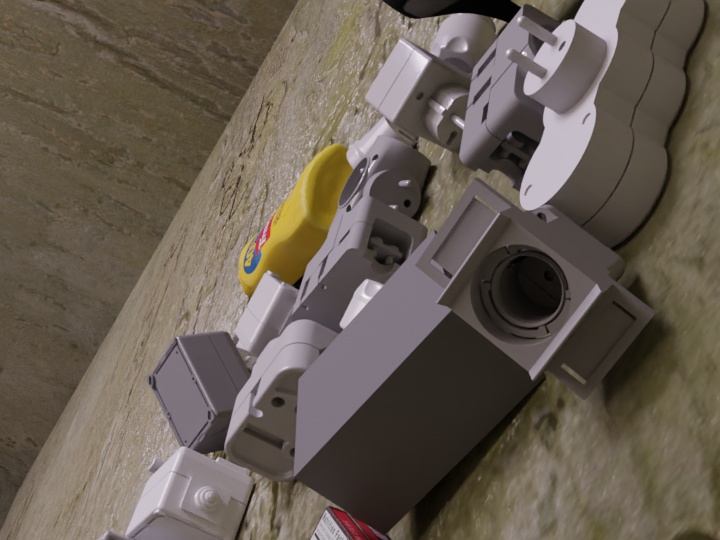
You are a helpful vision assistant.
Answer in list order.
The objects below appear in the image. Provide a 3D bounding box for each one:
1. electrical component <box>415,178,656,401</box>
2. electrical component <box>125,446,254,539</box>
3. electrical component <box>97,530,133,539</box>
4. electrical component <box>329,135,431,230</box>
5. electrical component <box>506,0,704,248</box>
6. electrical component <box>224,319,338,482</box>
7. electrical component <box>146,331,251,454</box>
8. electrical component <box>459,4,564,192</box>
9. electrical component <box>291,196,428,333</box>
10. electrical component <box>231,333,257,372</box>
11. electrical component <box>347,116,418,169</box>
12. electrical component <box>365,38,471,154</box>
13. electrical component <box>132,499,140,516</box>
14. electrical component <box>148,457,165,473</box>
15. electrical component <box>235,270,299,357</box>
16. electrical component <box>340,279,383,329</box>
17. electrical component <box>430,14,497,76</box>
[{"bbox_3d":[0.068,0.005,0.405,0.042,0.081,0.064,-56,-14,22],"label":"electrical component"},{"bbox_3d":[-0.122,0.170,0.788,0.096,0.062,0.061,-45,22,50],"label":"electrical component"},{"bbox_3d":[-0.168,0.231,0.766,0.061,0.096,0.061,-44,22,55],"label":"electrical component"},{"bbox_3d":[0.018,-0.051,0.746,0.077,0.044,0.079,-63,14,-4],"label":"electrical component"},{"bbox_3d":[0.096,-0.083,0.466,0.052,0.074,0.138,-38,28,59],"label":"electrical component"},{"bbox_3d":[-0.043,0.081,0.691,0.095,0.054,0.059,-53,16,31],"label":"electrical component"},{"bbox_3d":[-0.125,0.095,0.880,0.061,0.061,0.096,-52,58,36],"label":"electrical component"},{"bbox_3d":[0.090,-0.088,0.547,0.055,0.050,0.089,-50,18,41],"label":"electrical component"},{"bbox_3d":[0.000,0.000,0.701,0.089,0.050,0.055,-49,19,45],"label":"electrical component"},{"bbox_3d":[-0.110,0.091,0.935,0.081,0.043,0.043,-50,18,39],"label":"electrical component"},{"bbox_3d":[0.018,-0.096,0.845,0.046,0.040,0.040,-47,19,28],"label":"electrical component"},{"bbox_3d":[0.055,-0.103,0.688,0.047,0.066,0.076,-58,44,15],"label":"electrical component"},{"bbox_3d":[-0.158,0.191,0.918,0.077,0.043,0.079,-37,29,61],"label":"electrical component"},{"bbox_3d":[-0.140,0.169,0.857,0.035,0.061,0.035,-54,12,17],"label":"electrical component"},{"bbox_3d":[-0.048,0.045,0.765,0.061,0.062,0.096,-62,14,0],"label":"electrical component"},{"bbox_3d":[0.008,0.040,0.613,0.062,0.043,0.043,-63,14,0],"label":"electrical component"},{"bbox_3d":[0.076,-0.163,0.756,0.043,0.043,0.062,-40,24,57],"label":"electrical component"}]
